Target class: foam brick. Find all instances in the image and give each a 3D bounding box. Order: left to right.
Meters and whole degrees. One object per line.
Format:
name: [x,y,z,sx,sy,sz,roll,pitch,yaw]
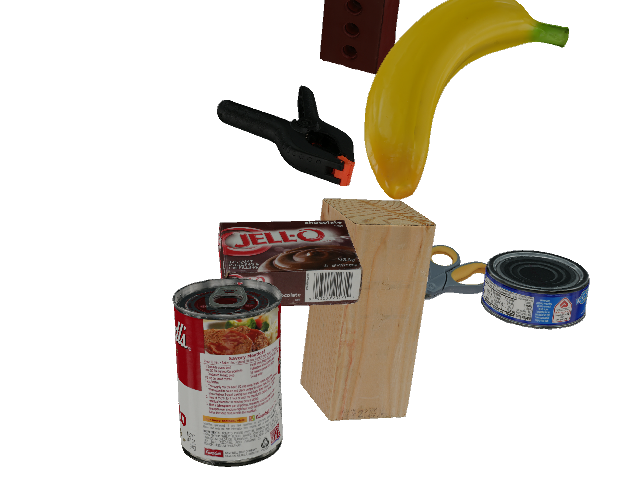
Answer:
foam brick: [0.034,-0.187,0.882,0.053,0.078,0.051,17,47,13]

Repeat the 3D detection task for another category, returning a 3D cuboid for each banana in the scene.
banana: [0.070,-0.094,0.593,0.070,0.037,0.197,28,50,22]

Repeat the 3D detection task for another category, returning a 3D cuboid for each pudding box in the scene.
pudding box: [-0.027,0.018,0.893,0.113,0.039,0.090,0,28,-9]

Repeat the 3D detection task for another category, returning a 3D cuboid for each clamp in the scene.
clamp: [-0.030,-0.111,1.121,0.120,0.039,0.172,-15,40,-23]

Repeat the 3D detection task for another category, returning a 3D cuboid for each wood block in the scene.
wood block: [0.046,0.069,1.085,0.090,0.206,0.091,1,18,-21]

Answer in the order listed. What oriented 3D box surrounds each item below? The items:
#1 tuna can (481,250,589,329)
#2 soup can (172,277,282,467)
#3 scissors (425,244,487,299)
tuna can: [0.177,0.039,0.877,0.086,0.034,0.086,3,22,-1]
soup can: [-0.057,0.082,0.676,0.068,0.102,0.068,0,17,0]
scissors: [0.120,0.046,1.252,0.201,0.016,0.096,-11,40,-36]
